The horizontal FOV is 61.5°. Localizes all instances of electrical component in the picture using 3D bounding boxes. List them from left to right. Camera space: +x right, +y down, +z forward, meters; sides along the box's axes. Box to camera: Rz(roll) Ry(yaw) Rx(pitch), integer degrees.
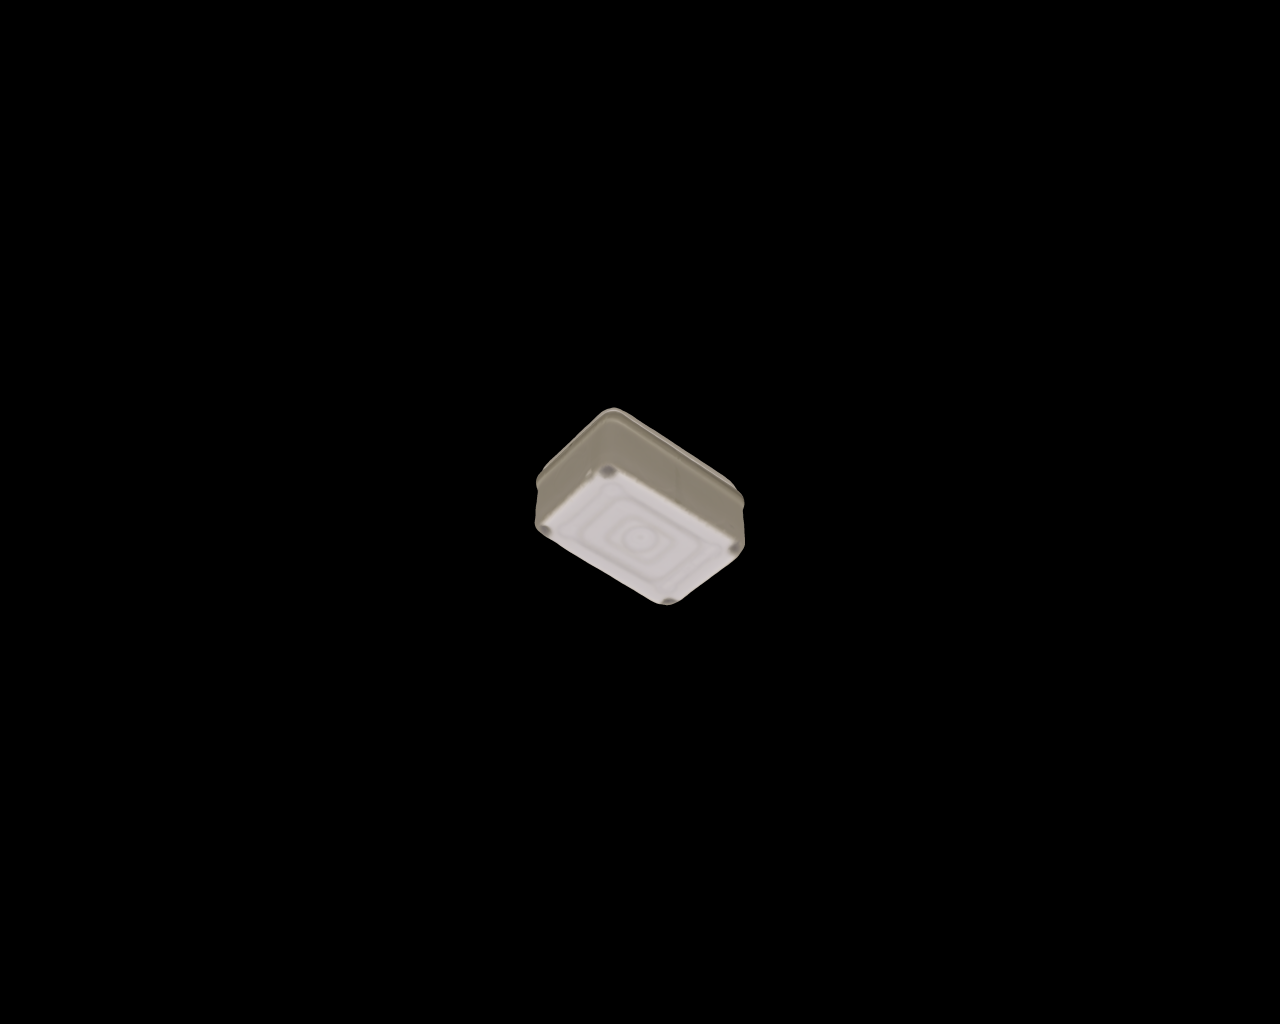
[{"bbox_3d":[0.001,-0.003,0.650,0.113,0.057,0.078,32,-54,-27],"label":"electrical component"}]
